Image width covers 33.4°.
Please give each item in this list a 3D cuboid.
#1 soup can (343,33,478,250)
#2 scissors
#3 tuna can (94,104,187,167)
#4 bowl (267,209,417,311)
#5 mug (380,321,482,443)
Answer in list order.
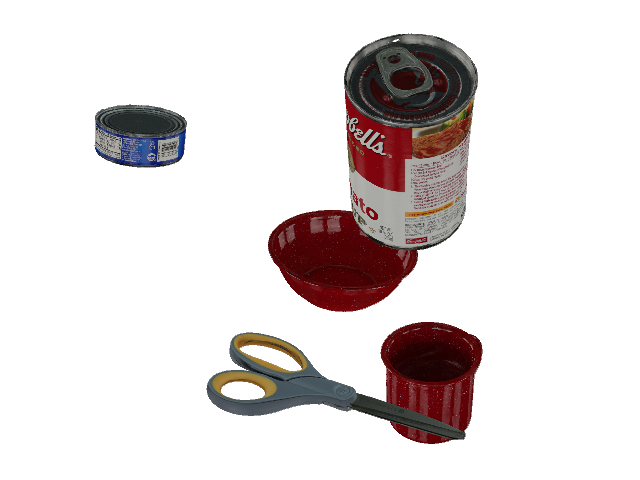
[{"bbox_3d":[0.048,-0.051,0.578,0.068,0.068,0.102,0,-39,4],"label":"soup can"},{"bbox_3d":[-0.001,0.124,0.800,0.202,0.016,0.096,25,39,32],"label":"scissors"},{"bbox_3d":[-0.170,-0.099,1.009,0.086,0.034,0.086,6,24,-3],"label":"tuna can"},{"bbox_3d":[0.022,0.029,1.158,0.162,0.055,0.162,3,32,-2],"label":"bowl"},{"bbox_3d":[0.112,0.132,1.017,0.093,0.081,0.117,27,43,37],"label":"mug"}]
